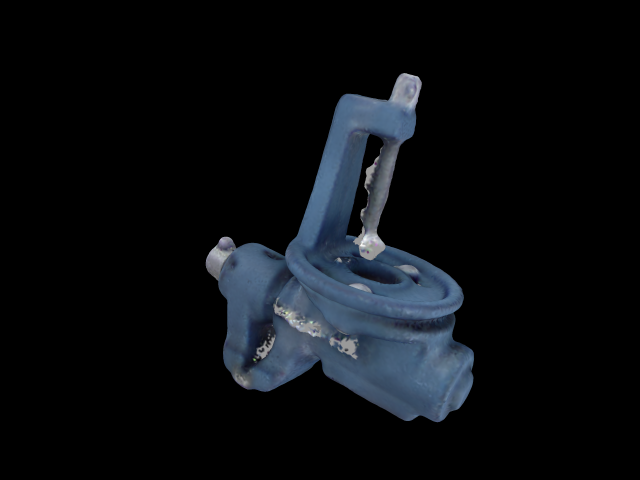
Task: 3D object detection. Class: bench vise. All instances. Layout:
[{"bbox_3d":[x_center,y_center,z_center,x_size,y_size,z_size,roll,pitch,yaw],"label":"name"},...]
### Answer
[{"bbox_3d":[0.000,0.003,0.389,0.207,0.220,0.122,2,9,14],"label":"bench vise"}]
